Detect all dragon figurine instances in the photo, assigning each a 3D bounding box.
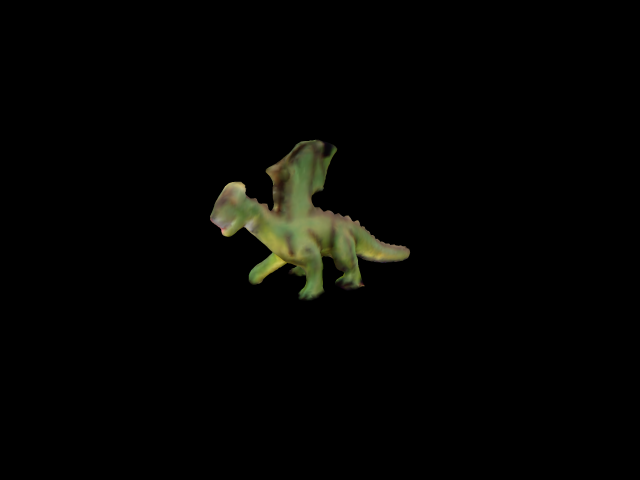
[{"bbox_3d":[0.003,-0.043,0.850,0.413,0.240,0.123,-12,19,-37],"label":"dragon figurine"}]
